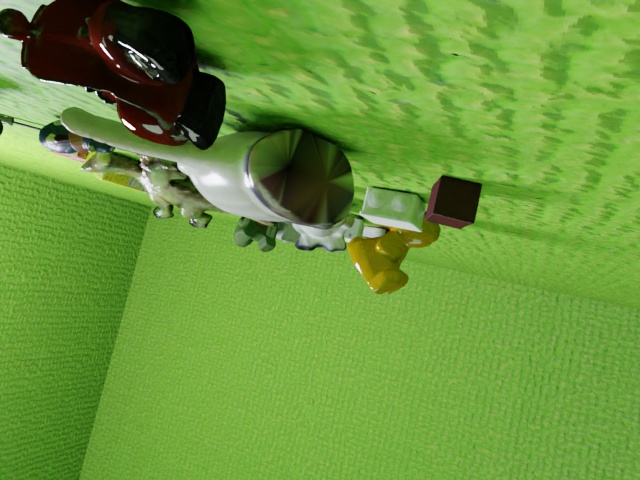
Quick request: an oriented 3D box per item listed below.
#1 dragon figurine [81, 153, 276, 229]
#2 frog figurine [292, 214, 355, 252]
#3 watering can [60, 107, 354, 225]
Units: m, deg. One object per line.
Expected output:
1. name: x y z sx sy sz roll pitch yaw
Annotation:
1. dragon figurine: -0.293 -0.113 1.099 0.410 0.123 0.240 12 169 -2
2. frog figurine: 0.003 -0.055 1.095 0.138 0.125 0.155 20 142 20
3. watering can: -0.105 -0.087 0.614 0.346 0.104 0.225 16 175 -41
